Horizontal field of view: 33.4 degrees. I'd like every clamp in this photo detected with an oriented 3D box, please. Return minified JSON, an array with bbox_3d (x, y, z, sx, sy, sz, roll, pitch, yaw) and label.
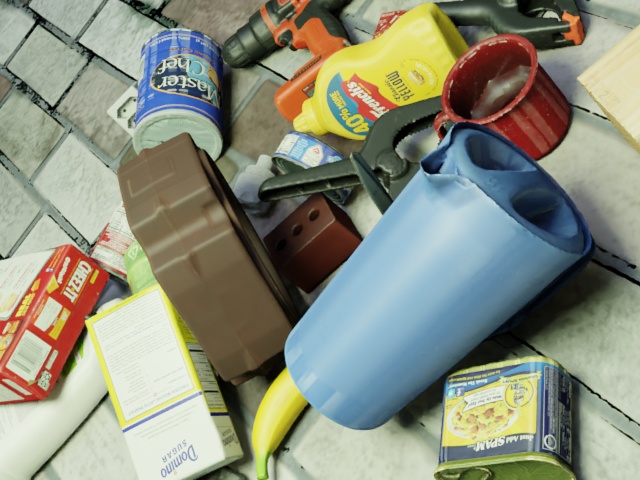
[{"bbox_3d":[0.070,-0.053,0.984,0.210,0.036,0.165,-39,68,-12],"label":"clamp"},{"bbox_3d":[0.190,-0.235,1.023,0.172,0.039,0.120,27,78,37],"label":"clamp"}]

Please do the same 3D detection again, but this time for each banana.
[{"bbox_3d":[0.001,0.125,0.956,0.198,0.037,0.070,-48,55,6],"label":"banana"}]

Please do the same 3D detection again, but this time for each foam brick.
[{"bbox_3d":[-0.007,0.001,1.035,0.078,0.051,0.053,-42,42,12],"label":"foam brick"}]

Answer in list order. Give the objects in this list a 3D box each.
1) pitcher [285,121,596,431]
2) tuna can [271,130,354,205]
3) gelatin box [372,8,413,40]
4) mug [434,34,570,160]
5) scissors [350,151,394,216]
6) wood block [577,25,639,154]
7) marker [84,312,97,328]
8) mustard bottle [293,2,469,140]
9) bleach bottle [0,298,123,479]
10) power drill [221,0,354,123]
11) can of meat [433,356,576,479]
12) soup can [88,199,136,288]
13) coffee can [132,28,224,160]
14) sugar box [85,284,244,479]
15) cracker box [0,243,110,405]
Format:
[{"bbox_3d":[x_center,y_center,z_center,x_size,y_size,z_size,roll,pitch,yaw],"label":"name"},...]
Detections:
[{"bbox_3d":[0.089,0.040,0.829,0.243,0.149,0.144,-49,-4,29],"label":"pitcher"},{"bbox_3d":[-0.004,-0.072,1.057,0.086,0.086,0.033,21,75,48],"label":"tuna can"},{"bbox_3d":[0.093,-0.203,1.102,0.089,0.030,0.073,1,64,43],"label":"gelatin box"},{"bbox_3d":[0.157,-0.114,0.942,0.117,0.081,0.093,-29,47,25],"label":"mug"},{"bbox_3d":[0.078,-0.024,0.883,0.096,0.201,0.016,-38,50,-20],"label":"scissors"},{"bbox_3d":[0.316,-0.146,0.813,0.206,0.090,0.090,-41,43,13],"label":"wood block"},{"bbox_3d":[-0.198,0.113,1.110,0.121,0.020,0.020,34,87,16],"label":"marker"},{"bbox_3d":[0.053,-0.150,1.051,0.192,0.096,0.058,-24,32,30],"label":"mustard bottle"},{"bbox_3d":[-0.270,0.154,1.163,0.251,0.068,0.103,-43,43,8],"label":"bleach bottle"},{"bbox_3d":[-0.028,-0.215,1.199,0.185,0.057,0.188,-35,44,19],"label":"power drill"},{"bbox_3d":[0.139,0.140,0.802,0.102,0.057,0.084,-16,51,34],"label":"can of meat"},{"bbox_3d":[-0.212,-0.003,1.214,0.069,0.068,0.102,14,73,47],"label":"soup can"},{"bbox_3d":[-0.165,-0.164,1.256,0.103,0.102,0.140,-26,47,27],"label":"coffee can"},{"bbox_3d":[-0.145,0.136,0.986,0.093,0.048,0.176,-27,75,18],"label":"sugar box"},{"bbox_3d":[-0.348,0.100,1.184,0.214,0.072,0.164,-12,45,43],"label":"cracker box"}]
